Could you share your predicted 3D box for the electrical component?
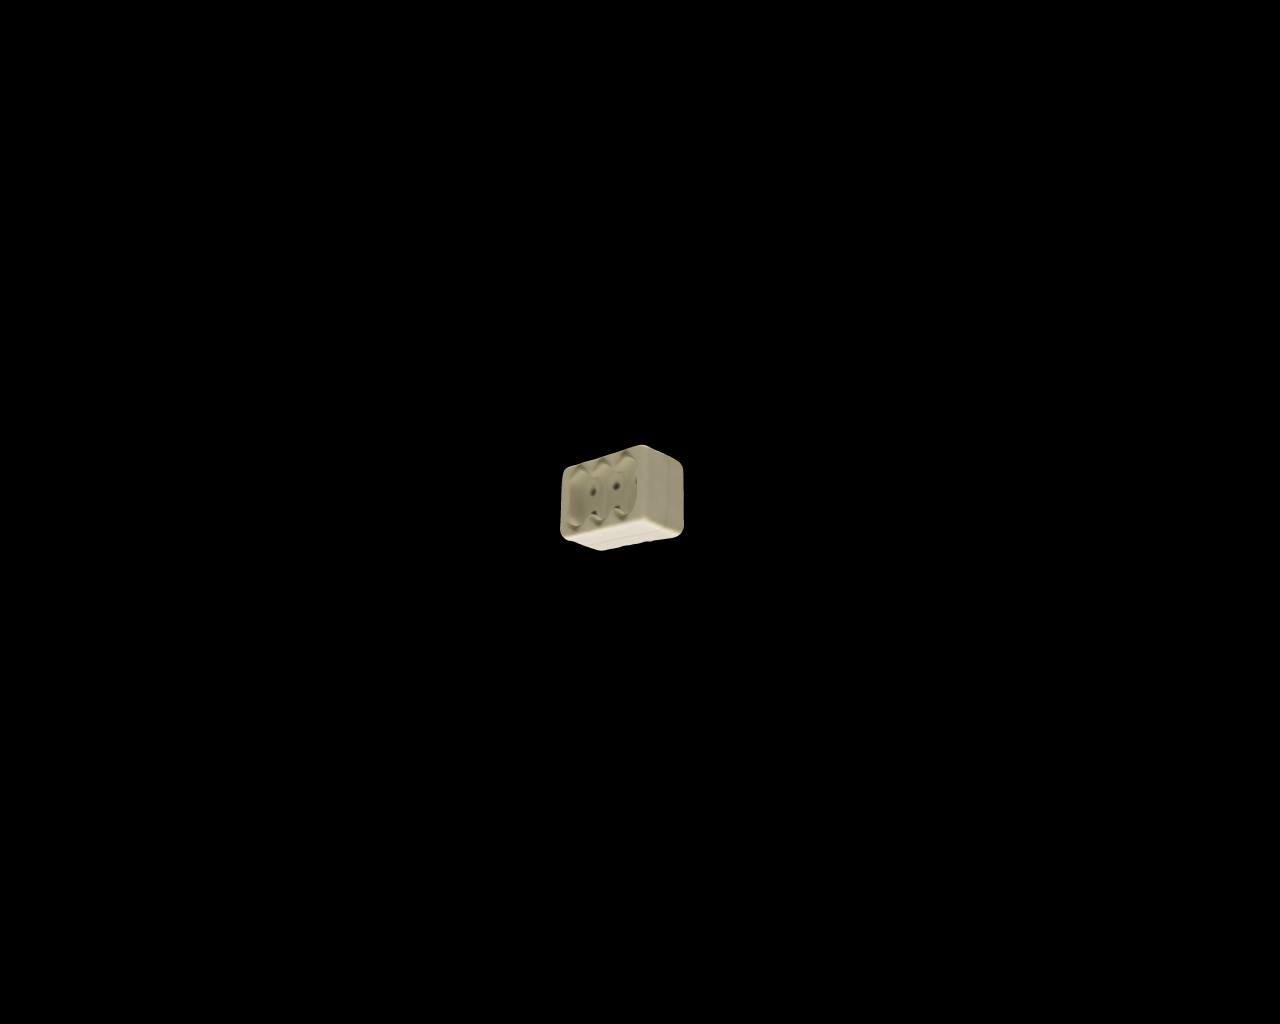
[{"bbox_3d":[0.001,-0.003,0.650,0.065,0.047,0.076,-13,-22,36],"label":"electrical component"}]
